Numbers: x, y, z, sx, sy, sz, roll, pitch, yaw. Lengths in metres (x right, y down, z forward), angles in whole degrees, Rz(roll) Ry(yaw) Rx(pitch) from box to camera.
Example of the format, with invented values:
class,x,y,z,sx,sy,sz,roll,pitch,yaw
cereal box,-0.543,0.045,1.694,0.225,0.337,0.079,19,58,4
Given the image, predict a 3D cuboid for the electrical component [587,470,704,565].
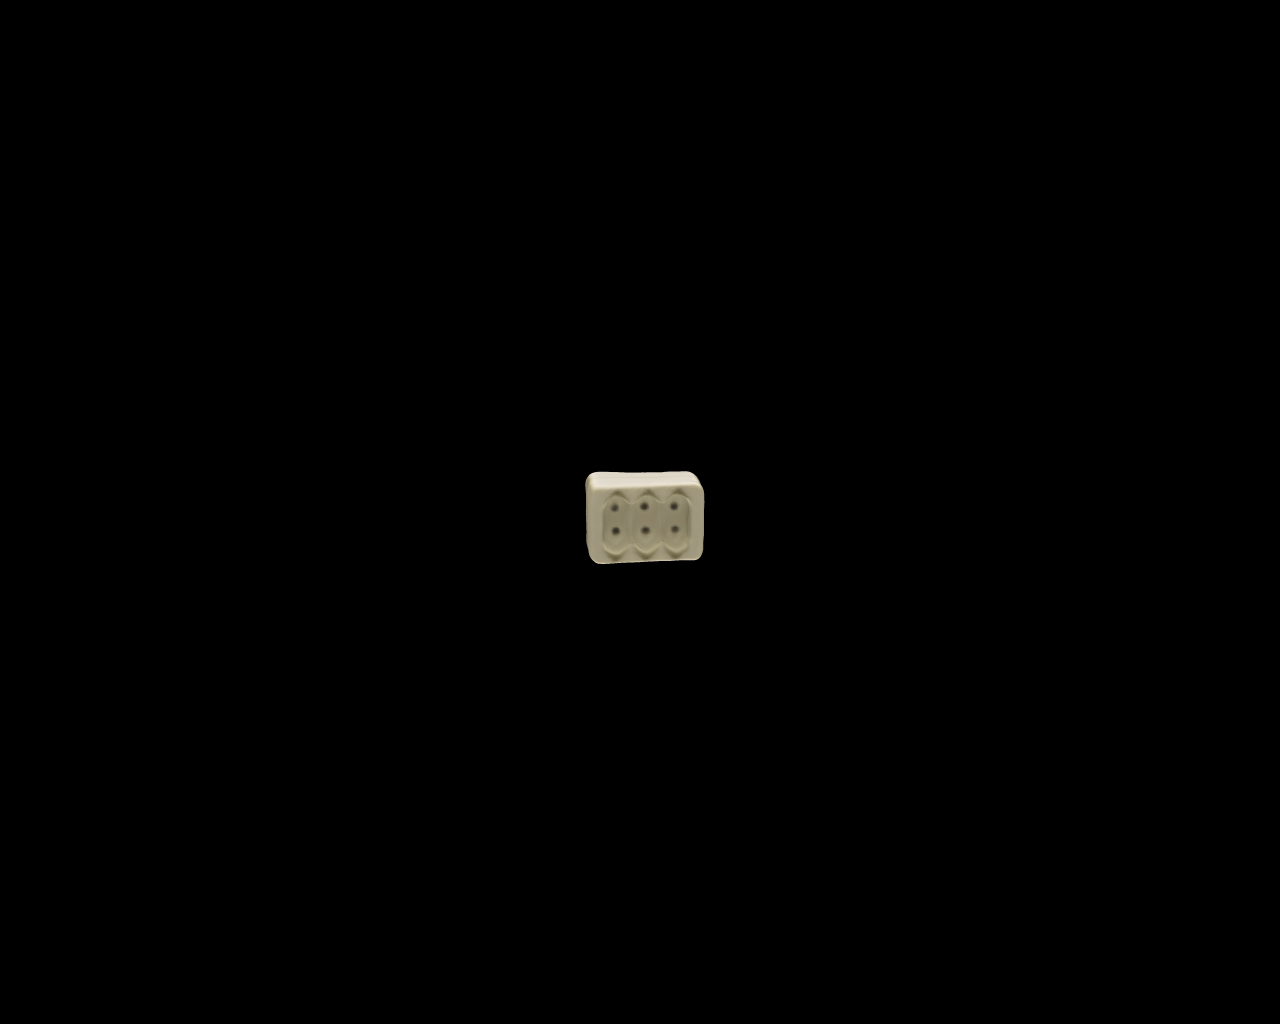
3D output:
class,x,y,z,sx,sy,sz,roll,pitch,yaw
electrical component,0.001,-0.003,0.650,0.066,0.047,0.077,-1,16,-5
